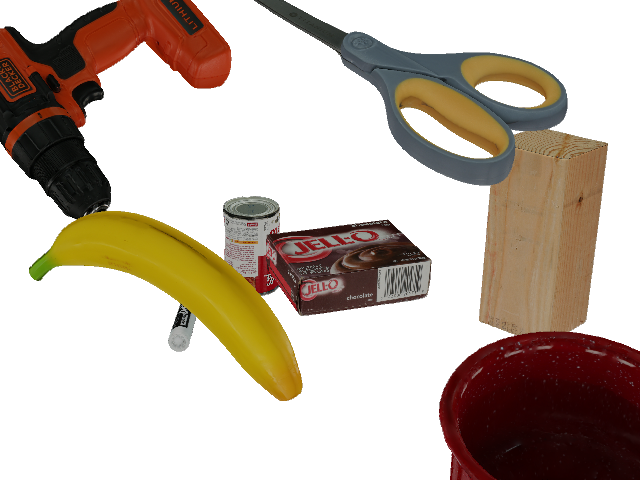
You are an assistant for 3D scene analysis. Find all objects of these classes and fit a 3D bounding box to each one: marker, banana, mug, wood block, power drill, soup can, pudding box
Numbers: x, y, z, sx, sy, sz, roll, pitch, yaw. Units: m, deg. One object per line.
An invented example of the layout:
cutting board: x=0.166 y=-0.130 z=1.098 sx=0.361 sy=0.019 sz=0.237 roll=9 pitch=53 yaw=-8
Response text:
marker: x=-0.125 y=0.069 z=1.001 sx=0.020 sy=0.020 sz=0.121 roll=0 pitch=21 yaw=1
banana: x=-0.090 y=0.029 z=0.664 sx=0.198 sy=0.070 sz=0.037 roll=25 pitch=27 yaw=16
mug: x=0.101 y=0.095 z=0.393 sx=0.117 sy=0.081 sz=0.093 roll=5 pitch=36 yaw=9
wood block: x=0.238 y=-0.006 z=1.147 sx=0.090 sy=0.206 sz=0.090 roll=19 pitch=27 yaw=38
power drill: x=-0.163 y=-0.119 z=0.813 sx=0.187 sy=0.184 sz=0.057 roll=-31 pitch=-15 yaw=-29
soup can: x=-0.082 y=0.006 z=1.258 sx=0.068 sy=0.102 sz=0.068 roll=1 pitch=24 yaw=-1
pudding box: x=0.021 y=0.020 z=0.865 sx=0.113 sy=0.039 sz=0.090 roll=-5 pitch=25 yaw=-19

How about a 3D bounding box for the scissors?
scissors: x=0.041 y=-0.094 z=0.529 sx=0.096 sy=0.016 sz=0.202 roll=-20 pitch=47 yaw=-22
